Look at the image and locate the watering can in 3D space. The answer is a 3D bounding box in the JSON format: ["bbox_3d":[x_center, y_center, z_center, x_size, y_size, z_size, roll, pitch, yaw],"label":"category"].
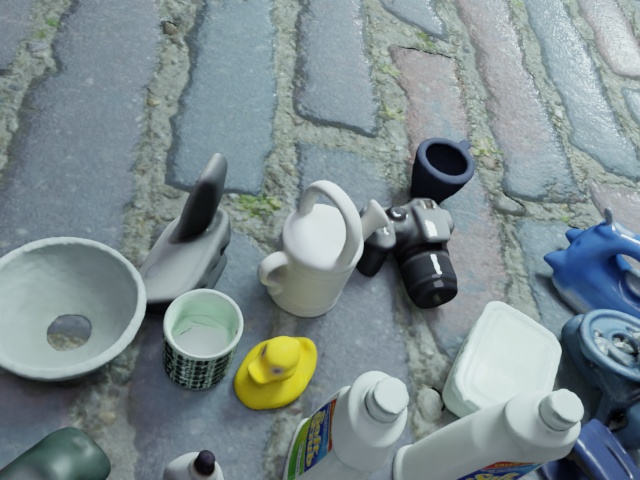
[{"bbox_3d":[0.005,0.001,0.691,0.101,0.194,0.173,35,53,9],"label":"watering can"}]

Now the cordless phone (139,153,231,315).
[{"bbox_3d":[-0.153,-0.004,0.650,0.094,0.185,0.147,19,52,-4],"label":"cordless phone"}]

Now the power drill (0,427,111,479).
[{"bbox_3d":[-0.251,0.253,0.418,0.075,0.208,0.230,34,52,8],"label":"power drill"}]

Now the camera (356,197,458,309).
[{"bbox_3d":[0.127,0.018,0.778,0.143,0.101,0.136,-2,56,-19],"label":"camera"}]

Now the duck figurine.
[{"bbox_3d":[-0.044,0.137,0.646,0.105,0.086,0.077,-27,67,-31],"label":"duck figurine"}]

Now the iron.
[{"bbox_3d":[0.463,0.069,0.824,0.258,0.141,0.119,43,54,15],"label":"iron"}]

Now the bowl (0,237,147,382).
[{"bbox_3d":[-0.275,0.083,0.618,0.168,0.074,0.167,9,53,-12],"label":"bowl"}]

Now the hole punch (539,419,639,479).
[{"bbox_3d":[0.329,0.267,0.670,0.101,0.091,0.108,-18,63,-28],"label":"hole punch"}]

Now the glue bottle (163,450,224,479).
[{"bbox_3d":[-0.108,0.219,0.512,0.037,0.173,0.078,-25,66,-30],"label":"glue bottle"}]

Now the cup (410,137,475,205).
[{"bbox_3d":[0.185,-0.102,0.886,0.091,0.095,0.118,40,54,13],"label":"cup"}]

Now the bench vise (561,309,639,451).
[{"bbox_3d":[0.411,0.152,0.697,0.122,0.219,0.207,-18,62,-28],"label":"bench vise"}]
